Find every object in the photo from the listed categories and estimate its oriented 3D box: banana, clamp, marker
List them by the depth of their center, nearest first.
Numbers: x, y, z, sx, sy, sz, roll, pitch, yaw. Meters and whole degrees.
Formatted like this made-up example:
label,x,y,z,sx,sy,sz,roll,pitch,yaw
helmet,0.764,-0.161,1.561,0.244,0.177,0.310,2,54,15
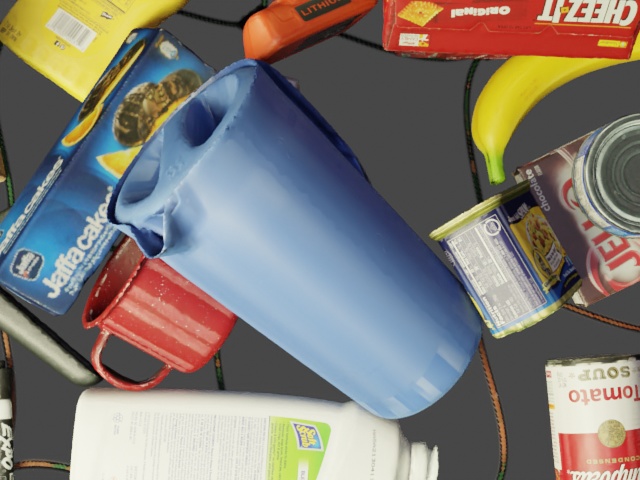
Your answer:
label,x,y,z,sx,sy,sz,roll,pitch,yaw
marker,-0.231,0.148,0.772,0.020,0.020,0.121,-3,85,0
clamp,-0.248,0.029,0.773,0.210,0.036,0.164,-3,85,-4
banana,0.178,-0.119,0.777,0.197,0.037,0.069,-37,87,-11

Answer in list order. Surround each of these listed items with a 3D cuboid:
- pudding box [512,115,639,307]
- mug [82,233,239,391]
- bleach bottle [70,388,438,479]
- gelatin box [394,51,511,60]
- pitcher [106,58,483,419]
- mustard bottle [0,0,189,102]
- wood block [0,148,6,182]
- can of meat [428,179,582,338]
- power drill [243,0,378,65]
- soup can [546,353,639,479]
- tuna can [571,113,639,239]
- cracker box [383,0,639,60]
label,x,y,z,sx,sy,sz,roll,pitch,yaw
pudding box,0.204,-0.020,0.773,0.090,0.039,0.113,-26,85,-1
mug,-0.110,0.049,0.736,0.081,0.093,0.117,33,77,-20
bleach bottle,-0.044,0.159,0.749,0.251,0.068,0.102,4,86,-2
gelatin box,0.099,-0.152,0.767,0.089,0.073,0.030,1,87,0
pitcher,-0.005,0.001,0.700,0.242,0.145,0.149,42,86,-23
mustard bottle,-0.142,-0.196,0.779,0.096,0.058,0.191,35,86,1
wood block,-0.287,-0.086,0.697,0.090,0.206,0.091,-14,85,-1
can of meat,0.129,0.012,0.722,0.058,0.102,0.084,-32,86,28
power drill,-0.056,-0.218,0.741,0.184,0.057,0.187,-28,92,-27
soup can,0.196,0.132,0.746,0.068,0.068,0.102,-5,85,0
tuna can,0.220,-0.044,0.737,0.086,0.034,0.086,0,87,-1
cracker box,0.125,-0.224,0.728,0.164,0.072,0.213,2,54,0
